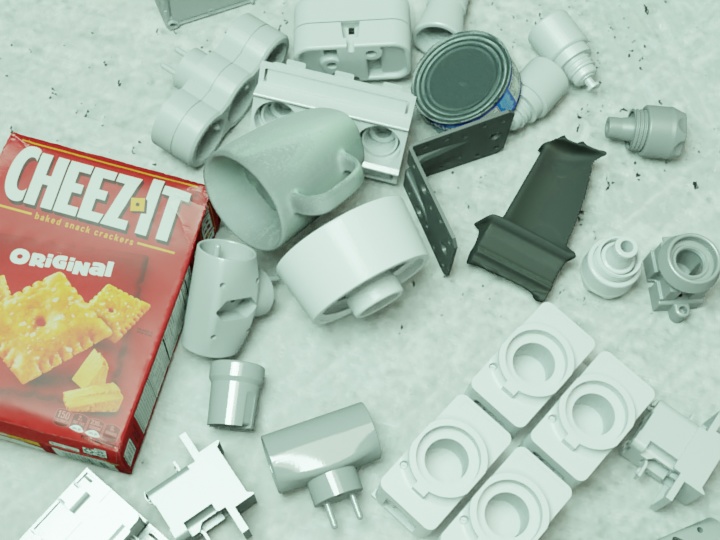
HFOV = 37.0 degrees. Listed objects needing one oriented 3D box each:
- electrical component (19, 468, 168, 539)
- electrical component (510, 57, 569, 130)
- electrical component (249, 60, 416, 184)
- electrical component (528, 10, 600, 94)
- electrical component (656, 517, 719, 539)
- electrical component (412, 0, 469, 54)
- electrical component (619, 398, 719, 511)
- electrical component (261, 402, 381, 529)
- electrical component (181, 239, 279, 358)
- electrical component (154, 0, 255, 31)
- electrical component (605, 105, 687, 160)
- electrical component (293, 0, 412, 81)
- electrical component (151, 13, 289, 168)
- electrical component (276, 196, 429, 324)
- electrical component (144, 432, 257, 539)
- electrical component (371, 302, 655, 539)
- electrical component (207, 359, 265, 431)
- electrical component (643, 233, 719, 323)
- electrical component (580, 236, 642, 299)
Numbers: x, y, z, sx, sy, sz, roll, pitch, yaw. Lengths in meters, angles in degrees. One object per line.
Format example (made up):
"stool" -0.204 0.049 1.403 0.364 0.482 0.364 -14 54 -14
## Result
"electrical component" -0.199 0.201 0.716 0.079 0.063 0.121 38 71 11
"electrical component" 0.139 -0.141 0.890 0.040 0.040 0.078 39 71 11
"electrical component" -0.021 -0.123 0.854 0.121 0.078 0.063 13 39 1
"electrical component" 0.176 -0.183 0.909 0.040 0.040 0.078 -28 73 -14
"electrical component" 0.229 0.224 0.750 0.077 0.043 0.079 -19 71 -11
"electrical component" 0.072 -0.219 0.917 0.044 0.044 0.065 14 63 2
"electrical component" 0.229 0.132 0.787 0.064 0.042 0.081 36 70 11
"electrical component" -0.022 0.143 0.763 0.077 0.043 0.079 -18 71 -11
"electrical component" -0.091 0.019 0.798 0.043 0.077 0.079 27 24 37
"electrical component" -0.131 -0.256 0.904 0.096 0.061 0.061 -21 71 -12
"electrical component" 0.234 -0.114 0.885 0.062 0.043 0.043 6 68 -1
"electrical component" -0.006 -0.195 0.888 0.095 0.053 0.059 -2 68 4
"electrical component" -0.126 -0.154 0.869 0.074 0.052 0.138 32 69 9
"electrical component" 0.000 0.000 0.790 0.108 0.108 0.060 -27 79 -14
"electrical component" -0.111 0.158 0.751 0.064 0.042 0.081 -32 73 -14
"electrical component" 0.111 0.124 0.771 0.105 0.060 0.186 41 71 12
"electrical component" -0.091 0.092 0.781 0.040 0.040 0.046 6 73 -2
"electrical component" 0.249 0.001 0.833 0.048 0.055 0.066 -3 69 -5
"electrical component" 0.197 -0.006 0.828 0.043 0.062 0.043 1 68 -4
